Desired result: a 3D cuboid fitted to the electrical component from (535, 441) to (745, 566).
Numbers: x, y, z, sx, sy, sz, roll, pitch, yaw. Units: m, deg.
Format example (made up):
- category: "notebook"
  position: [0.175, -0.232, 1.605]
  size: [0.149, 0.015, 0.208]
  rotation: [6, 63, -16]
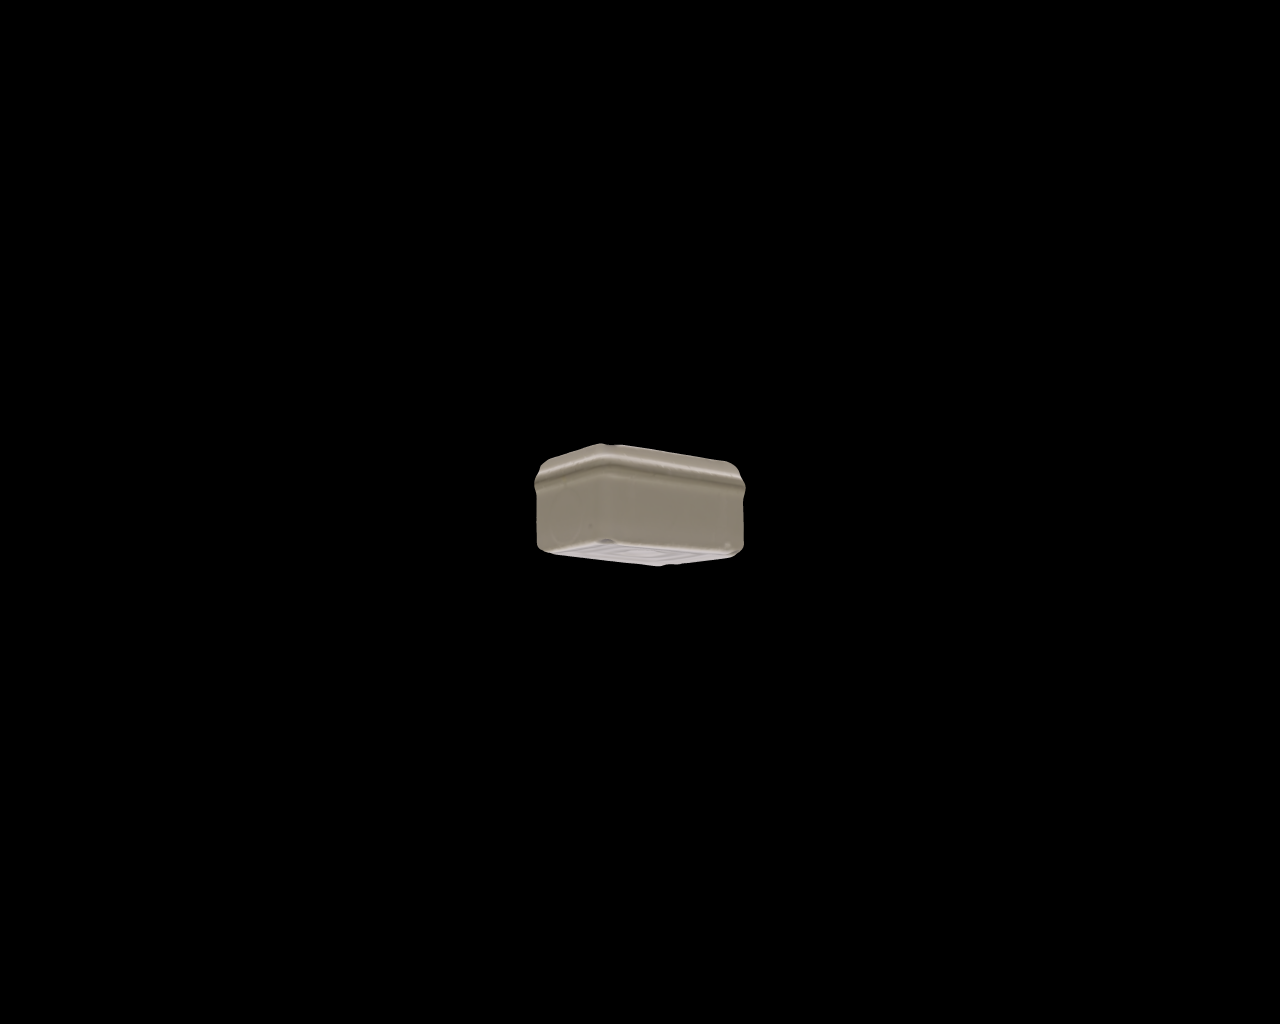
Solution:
- category: "electrical component"
  position: [0.001, -0.003, 0.650]
  size: [0.113, 0.057, 0.078]
  rotation: [8, -13, -39]
